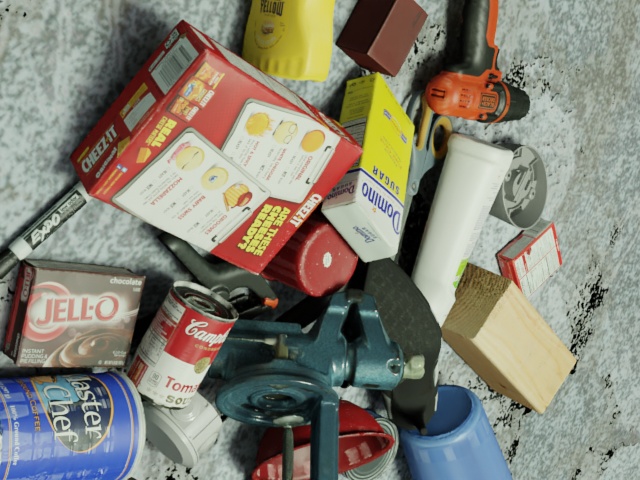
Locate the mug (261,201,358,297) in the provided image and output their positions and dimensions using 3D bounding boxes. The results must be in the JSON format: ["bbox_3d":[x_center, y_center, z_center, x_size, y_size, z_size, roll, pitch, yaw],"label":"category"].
[{"bbox_3d":[-0.007,0.001,1.096,0.117,0.082,0.093,-46,130,-19],"label":"mug"}]

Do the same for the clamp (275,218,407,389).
[{"bbox_3d":[0.040,0.059,1.189,0.210,0.036,0.164,-56,141,-16],"label":"clamp"}]

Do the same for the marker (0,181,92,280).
[{"bbox_3d":[-0.242,-0.009,0.929,0.121,0.020,0.020,-46,130,-19],"label":"marker"}]

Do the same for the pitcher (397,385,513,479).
[{"bbox_3d":[0.179,0.309,1.336,0.144,0.149,0.243,-37,123,-24],"label":"pitcher"}]

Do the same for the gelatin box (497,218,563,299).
[{"bbox_3d":[0.273,0.026,1.387,0.089,0.030,0.073,-40,129,-24],"label":"gelatin box"}]

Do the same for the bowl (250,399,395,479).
[{"bbox_3d":[-0.003,0.216,1.164,0.161,0.162,0.055,10,56,-43],"label":"bowl"}]

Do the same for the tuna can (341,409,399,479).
[{"bbox_3d":[0.052,0.246,1.272,0.085,0.034,0.086,-16,116,-37],"label":"tuna can"}]

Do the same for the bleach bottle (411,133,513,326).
[{"bbox_3d":[0.147,0.006,1.229,0.102,0.068,0.251,-9,119,-68],"label":"bleach bottle"}]

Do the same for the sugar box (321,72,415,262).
[{"bbox_3d":[0.052,-0.075,1.086,0.093,0.048,0.176,49,38,-42],"label":"sugar box"}]

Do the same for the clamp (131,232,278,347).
[{"bbox_3d":[-0.110,0.044,1.047,0.171,0.039,0.120,-5,127,-43],"label":"clamp"}]

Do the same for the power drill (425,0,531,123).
[{"bbox_3d":[0.198,-0.225,1.204,0.184,0.057,0.188,-4,106,-51],"label":"power drill"}]

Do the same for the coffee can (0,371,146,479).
[{"bbox_3d":[-0.240,0.170,0.940,0.140,0.103,0.103,2,104,-42],"label":"coffee can"}]

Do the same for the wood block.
[{"bbox_3d":[0.227,0.123,1.341,0.090,0.091,0.206,-55,133,-11],"label":"wood block"}]

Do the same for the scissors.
[{"bbox_3d":[0.113,-0.065,1.195,0.096,0.016,0.202,8,88,-50],"label":"scissors"}]

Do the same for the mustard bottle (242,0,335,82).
[{"bbox_3d":[-0.021,-0.246,0.981,0.058,0.096,0.192,-2,107,-41],"label":"mustard bottle"}]

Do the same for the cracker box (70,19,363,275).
[{"bbox_3d":[-0.090,-0.078,0.970,0.164,0.072,0.213,-49,136,14],"label":"cracker box"}]

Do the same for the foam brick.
[{"bbox_3d":[0.064,-0.216,1.098,0.052,0.051,0.078,33,84,-44],"label":"foam brick"}]

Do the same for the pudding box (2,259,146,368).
[{"bbox_3d":[-0.221,0.067,0.962,0.113,0.039,0.090,6,102,-42],"label":"pudding box"}]

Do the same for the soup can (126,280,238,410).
[{"bbox_3d":[-0.129,0.098,0.992,0.068,0.069,0.102,18,106,-44],"label":"soup can"}]
